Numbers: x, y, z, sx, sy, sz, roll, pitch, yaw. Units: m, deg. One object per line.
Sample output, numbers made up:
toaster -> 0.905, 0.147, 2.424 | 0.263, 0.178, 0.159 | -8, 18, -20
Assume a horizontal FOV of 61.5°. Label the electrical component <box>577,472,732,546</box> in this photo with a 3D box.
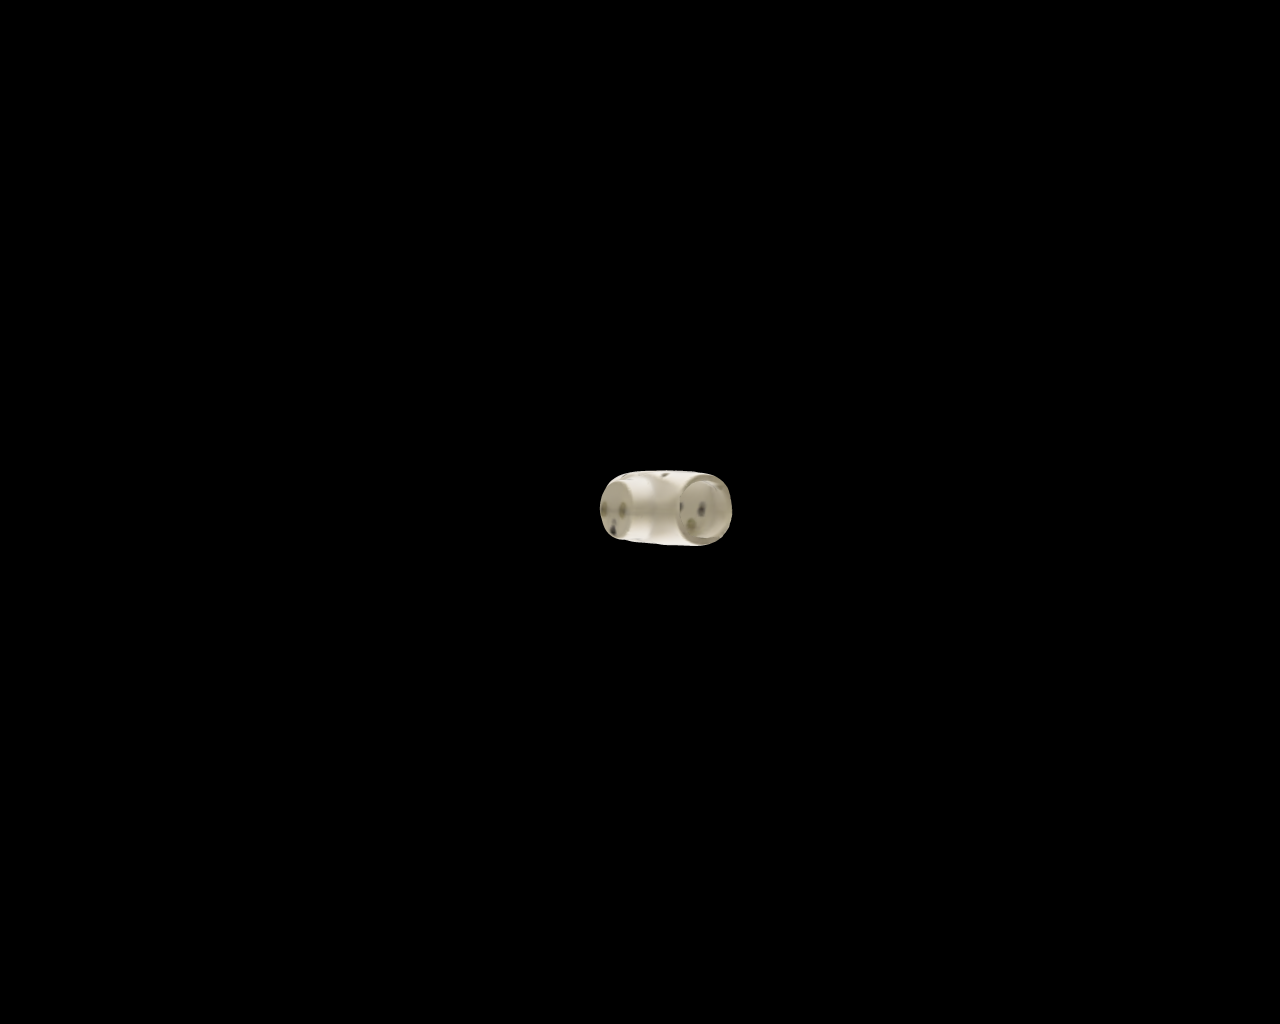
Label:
electrical component -> 0.001, -0.003, 0.650 | 0.079, 0.043, 0.077 | -2, 3, -36
